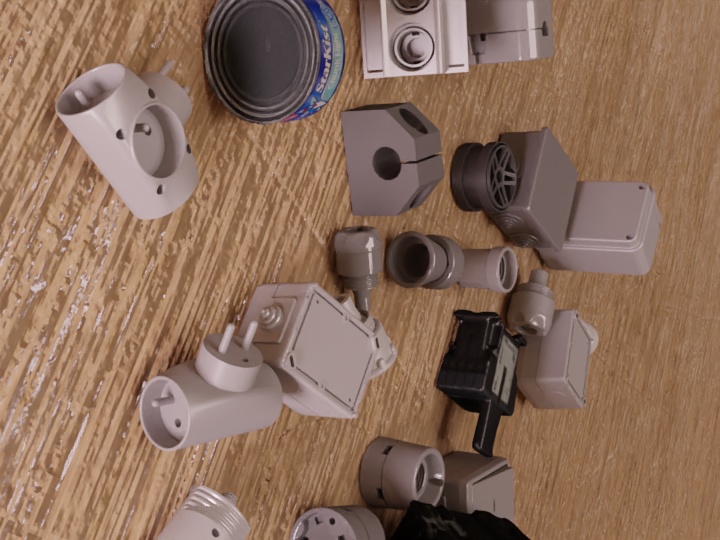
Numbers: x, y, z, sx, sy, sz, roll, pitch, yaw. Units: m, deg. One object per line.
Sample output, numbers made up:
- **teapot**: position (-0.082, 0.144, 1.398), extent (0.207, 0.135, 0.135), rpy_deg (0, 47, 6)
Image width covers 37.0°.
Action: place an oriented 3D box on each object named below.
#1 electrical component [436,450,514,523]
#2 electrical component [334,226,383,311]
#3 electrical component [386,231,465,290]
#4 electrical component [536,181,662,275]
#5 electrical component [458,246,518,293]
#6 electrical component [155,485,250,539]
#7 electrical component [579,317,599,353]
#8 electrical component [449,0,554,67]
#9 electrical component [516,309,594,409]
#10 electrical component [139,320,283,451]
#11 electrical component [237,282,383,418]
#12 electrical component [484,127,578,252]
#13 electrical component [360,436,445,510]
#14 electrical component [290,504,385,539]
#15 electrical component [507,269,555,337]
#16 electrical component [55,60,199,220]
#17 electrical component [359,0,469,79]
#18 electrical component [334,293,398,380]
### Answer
- **electrical component**: position (0.086, 0.196, 0.907), extent (0.096, 0.061, 0.061), rpy_deg (-11, 101, -56)
- **electrical component**: position (0.000, 0.000, 0.788), extent (0.035, 0.035, 0.061), rpy_deg (-26, 116, -53)
- **electrical component**: position (0.053, -0.007, 0.858), extent (0.055, 0.045, 0.045), rpy_deg (5, 88, -57)
- **electrical component**: position (0.235, -0.044, 1.071), extent (0.057, 0.113, 0.078), rpy_deg (53, 50, -48)
- **electrical component**: position (0.109, -0.001, 0.942), extent (0.040, 0.046, 0.040), rpy_deg (-6, 97, -56)
- **electrical component**: position (-0.098, 0.165, 0.640), extent (0.081, 0.043, 0.043), rpy_deg (-53, 133, -41)
- **electrical component**: position (0.222, 0.066, 1.126), extent (0.046, 0.040, 0.040), rpy_deg (39, 60, -43)
- **electrical component**: position (0.107, -0.200, 0.882), extent (0.054, 0.095, 0.059), rpy_deg (-23, 111, -54)
- **electrical component**: position (0.190, 0.083, 1.063), extent (0.061, 0.061, 0.096), rpy_deg (51, 44, -45)
- **electrical component**: position (-0.081, 0.064, 0.634), extent (0.077, 0.043, 0.079), rpy_deg (-5, 125, -51)
- **electrical component**: position (-0.042, 0.050, 0.709), extent (0.096, 0.061, 0.061), rpy_deg (42, 58, -40)
- **electrical component**: position (0.161, -0.075, 1.014), extent (0.100, 0.048, 0.099), rpy_deg (41, 58, -50)
- **electrical component**: position (0.034, 0.160, 0.838), extent (0.055, 0.047, 0.055), rpy_deg (-6, 97, -56)
- **electrical component**: position (-0.014, 0.194, 0.761), extent (0.047, 0.055, 0.055), rpy_deg (10, 83, -60)
- **electrical component**: position (0.167, 0.030, 1.034), extent (0.043, 0.043, 0.062), rpy_deg (44, 55, -49)
- **electrical component**: position (-0.118, -0.082, 0.594), extent (0.077, 0.044, 0.079), rpy_deg (59, 45, -40)
- **electrical component**: position (0.041, -0.207, 0.807), extent (0.063, 0.079, 0.121), rpy_deg (-41, 128, -75)
- **electrical component**: position (-0.004, 0.047, 0.777), extent (0.048, 0.048, 0.062), rpy_deg (-49, 124, -44)
